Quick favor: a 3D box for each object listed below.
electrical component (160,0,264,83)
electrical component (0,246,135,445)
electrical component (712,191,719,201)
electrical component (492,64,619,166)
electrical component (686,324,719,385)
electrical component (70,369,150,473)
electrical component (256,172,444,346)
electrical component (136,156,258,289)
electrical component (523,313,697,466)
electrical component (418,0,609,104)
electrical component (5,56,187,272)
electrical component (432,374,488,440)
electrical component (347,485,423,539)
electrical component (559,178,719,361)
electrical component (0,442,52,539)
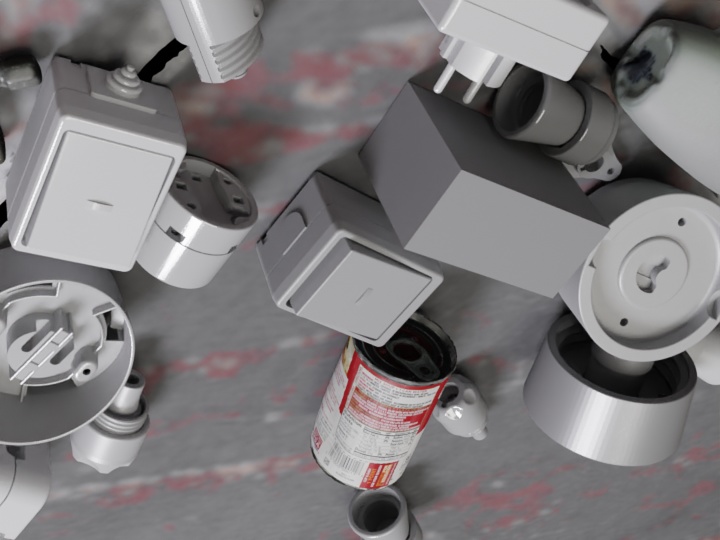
[{"bbox_3d":[-0.067,-0.122,0.487,0.043,0.043,0.081,-20,134,-3],"label":"electrical component"},{"bbox_3d":[-0.171,0.037,0.573,0.099,0.064,0.099,-11,133,-12],"label":"electrical component"},{"bbox_3d":[0.251,-0.046,0.662,0.048,0.062,0.048,-11,133,-12],"label":"electrical component"},{"bbox_3d":[0.107,-0.084,0.585,0.055,0.045,0.045,17,122,-32],"label":"electrical component"},{"bbox_3d":[0.233,0.052,0.758,0.065,0.044,0.044,19,121,-27],"label":"electrical component"},{"bbox_3d":[-0.146,0.087,0.642,0.043,0.043,0.062,10,124,-28],"label":"electrical component"},{"bbox_3d":[0.000,0.000,0.608,0.096,0.061,0.061,24,118,-35],"label":"electrical component"},{"bbox_3d":[-0.088,-0.024,0.559,0.055,0.055,0.047,16,126,-32],"label":"electrical component"},{"bbox_3d":[0.167,0.069,0.705,0.108,0.108,0.060,-2,124,-19],"label":"electrical component"},{"bbox_3d":[0.065,-0.117,0.538,0.083,0.047,0.075,14,124,-30],"label":"electrical component"},{"bbox_3d":[-0.125,-0.052,0.514,0.062,0.061,0.096,13,124,-30],"label":"electrical component"},{"bbox_3d":[0.072,0.099,0.742,0.035,0.035,0.061,-31,136,7],"label":"electrical component"},{"bbox_3d":[0.020,0.190,0.795,0.045,0.045,0.055,-24,135,0],"label":"electrical component"},{"bbox_3d":[0.172,-0.005,0.664,0.108,0.060,0.108,-6,113,-14],"label":"electrical component"},{"bbox_3d":[-0.236,0.135,0.643,0.059,0.053,0.095,25,117,-36],"label":"electrical component"}]
